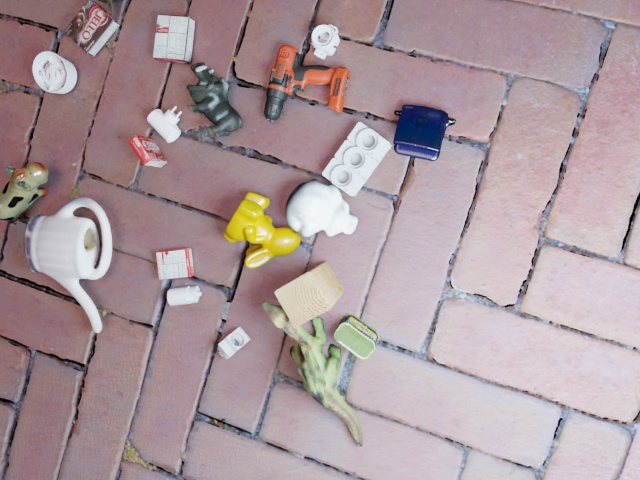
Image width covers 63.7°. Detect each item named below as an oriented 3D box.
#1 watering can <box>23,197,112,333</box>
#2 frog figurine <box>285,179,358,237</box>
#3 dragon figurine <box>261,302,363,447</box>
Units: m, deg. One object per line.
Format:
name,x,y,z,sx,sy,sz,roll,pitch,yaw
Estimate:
watering can,-0.644,0.060,1.323,0.224,0.104,0.346,5,94,9
frog figurine,0.004,-0.060,1.193,0.161,0.121,0.138,38,80,18
dragon figurine,-0.007,0.309,1.145,0.122,0.242,0.412,-32,84,6
